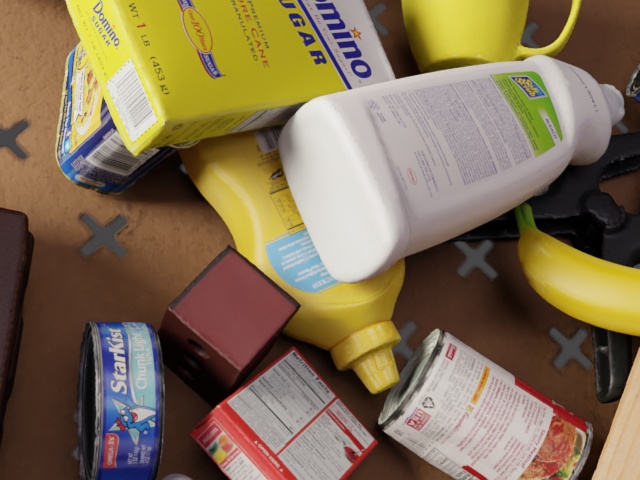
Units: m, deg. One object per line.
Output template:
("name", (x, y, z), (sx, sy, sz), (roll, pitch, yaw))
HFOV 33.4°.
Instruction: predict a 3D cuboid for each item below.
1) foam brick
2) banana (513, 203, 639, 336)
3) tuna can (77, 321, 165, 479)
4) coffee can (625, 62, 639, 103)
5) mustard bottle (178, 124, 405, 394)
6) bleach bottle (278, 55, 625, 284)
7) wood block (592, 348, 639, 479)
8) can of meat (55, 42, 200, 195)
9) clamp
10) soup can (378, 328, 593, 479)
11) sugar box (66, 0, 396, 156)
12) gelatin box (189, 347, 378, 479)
("foam brick", (-0.053, 0.049, 0.579), (0.053, 0.078, 0.051), (40, 63, 4))
("banana", (0.192, 0.023, 0.604), (0.198, 0.037, 0.069), (13, 75, 27))
("tuna can", (-0.103, 0.084, 0.543), (0.033, 0.086, 0.086), (2, 67, -18))
("coffee can", (0.301, -0.103, 0.741), (0.140, 0.103, 0.102), (35, 62, 0))
("mustard bottle", (-0.004, 0.001, 0.626), (0.096, 0.058, 0.192), (-19, 73, -29))
("bleach bottle", (0.099, -0.054, 0.636), (0.250, 0.068, 0.102), (-16, 78, -37))
("wood block", (0.229, 0.101, 0.618), (0.090, 0.090, 0.206), (12, 57, 29))
("can of meat", (-0.109, -0.085, 0.611), (0.057, 0.084, 0.102), (18, 61, -32))
("clamp", (0.183, -0.001, 0.693), (0.209, 0.036, 0.165), (-33, 72, -28))
("soup can", (0.092, 0.105, 0.605), (0.102, 0.069, 0.068), (33, 62, 0))
("sugar box", (-0.042, -0.108, 0.585), (0.175, 0.048, 0.093), (-18, 83, -41))
("gelatin box", (-0.017, 0.106, 0.571), (0.073, 0.030, 0.089), (47, 29, 6))
